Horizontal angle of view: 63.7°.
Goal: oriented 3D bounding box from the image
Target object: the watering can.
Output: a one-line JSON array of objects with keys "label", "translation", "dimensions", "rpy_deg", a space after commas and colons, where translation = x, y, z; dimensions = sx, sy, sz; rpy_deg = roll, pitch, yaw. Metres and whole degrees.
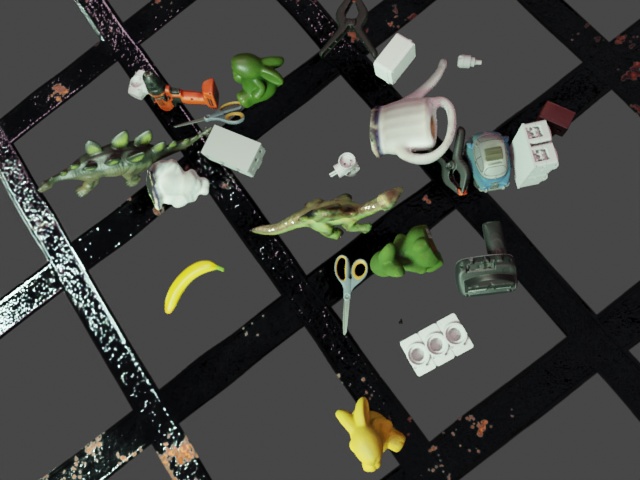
[{"label": "watering can", "translation": [0.241, -0.332, 1.347], "dimensions": [0.224, 0.102, 0.356], "rpy_deg": [-5, 56, 20]}]

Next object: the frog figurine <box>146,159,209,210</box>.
[{"label": "frog figurine", "translation": [-0.396, -0.160, 1.435], "dimensions": [0.160, 0.122, 0.137], "rpy_deg": [-17, 98, -28]}]

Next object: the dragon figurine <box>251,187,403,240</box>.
[{"label": "dragon figurine", "translation": [0.004, -0.064, 1.268], "dimensions": [0.410, 0.241, 0.123], "rpy_deg": [-13, 83, 5]}]
